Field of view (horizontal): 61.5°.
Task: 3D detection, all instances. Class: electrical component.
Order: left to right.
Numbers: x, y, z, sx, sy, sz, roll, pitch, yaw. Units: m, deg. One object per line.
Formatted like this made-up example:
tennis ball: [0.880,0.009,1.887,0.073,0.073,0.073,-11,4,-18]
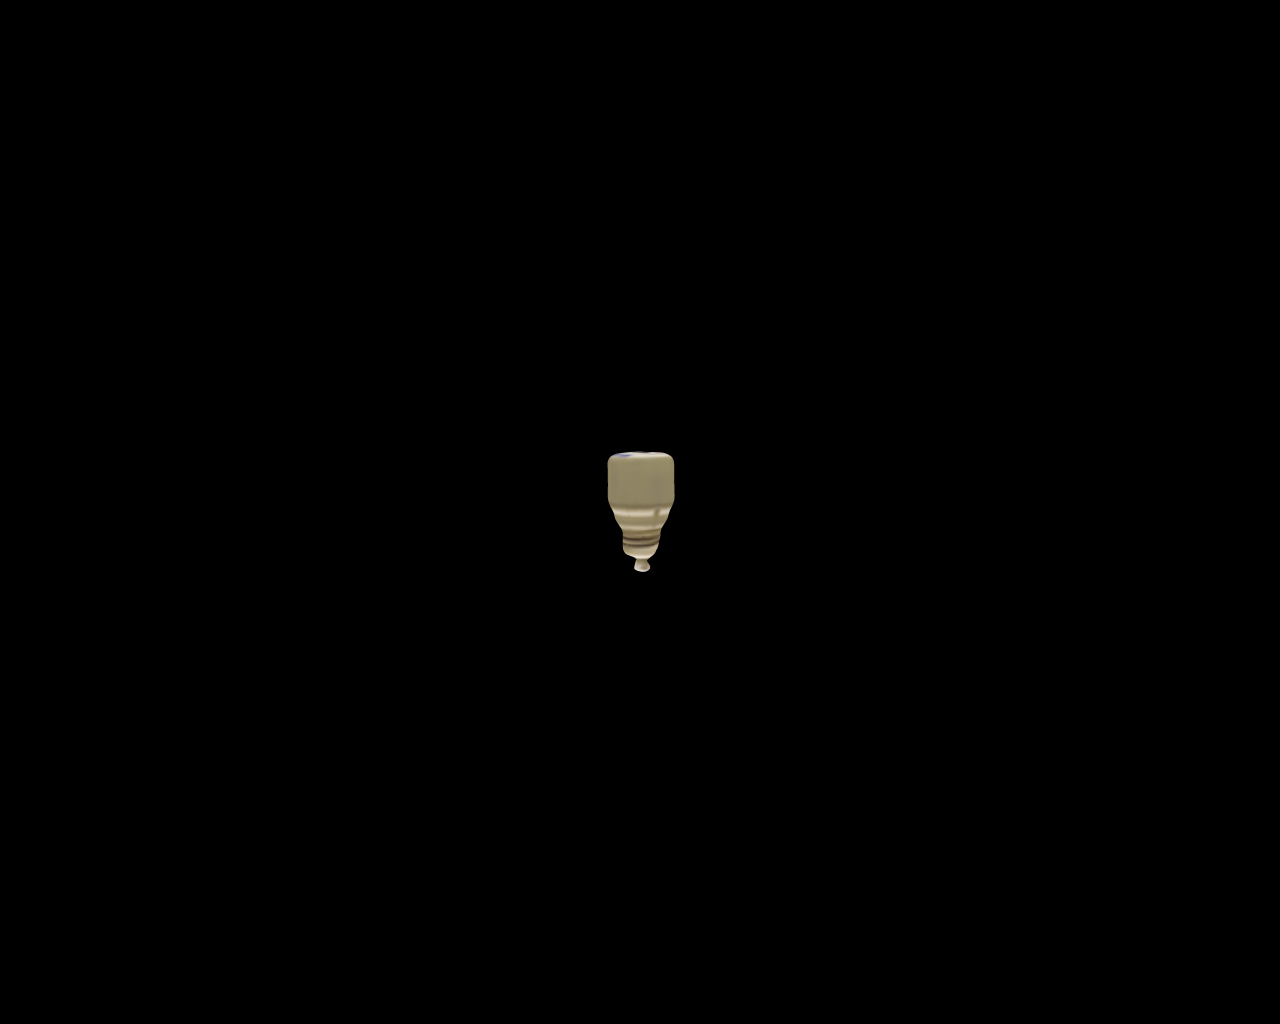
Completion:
electrical component: [0.001,-0.003,0.650,0.040,0.078,0.040,0,7,0]
